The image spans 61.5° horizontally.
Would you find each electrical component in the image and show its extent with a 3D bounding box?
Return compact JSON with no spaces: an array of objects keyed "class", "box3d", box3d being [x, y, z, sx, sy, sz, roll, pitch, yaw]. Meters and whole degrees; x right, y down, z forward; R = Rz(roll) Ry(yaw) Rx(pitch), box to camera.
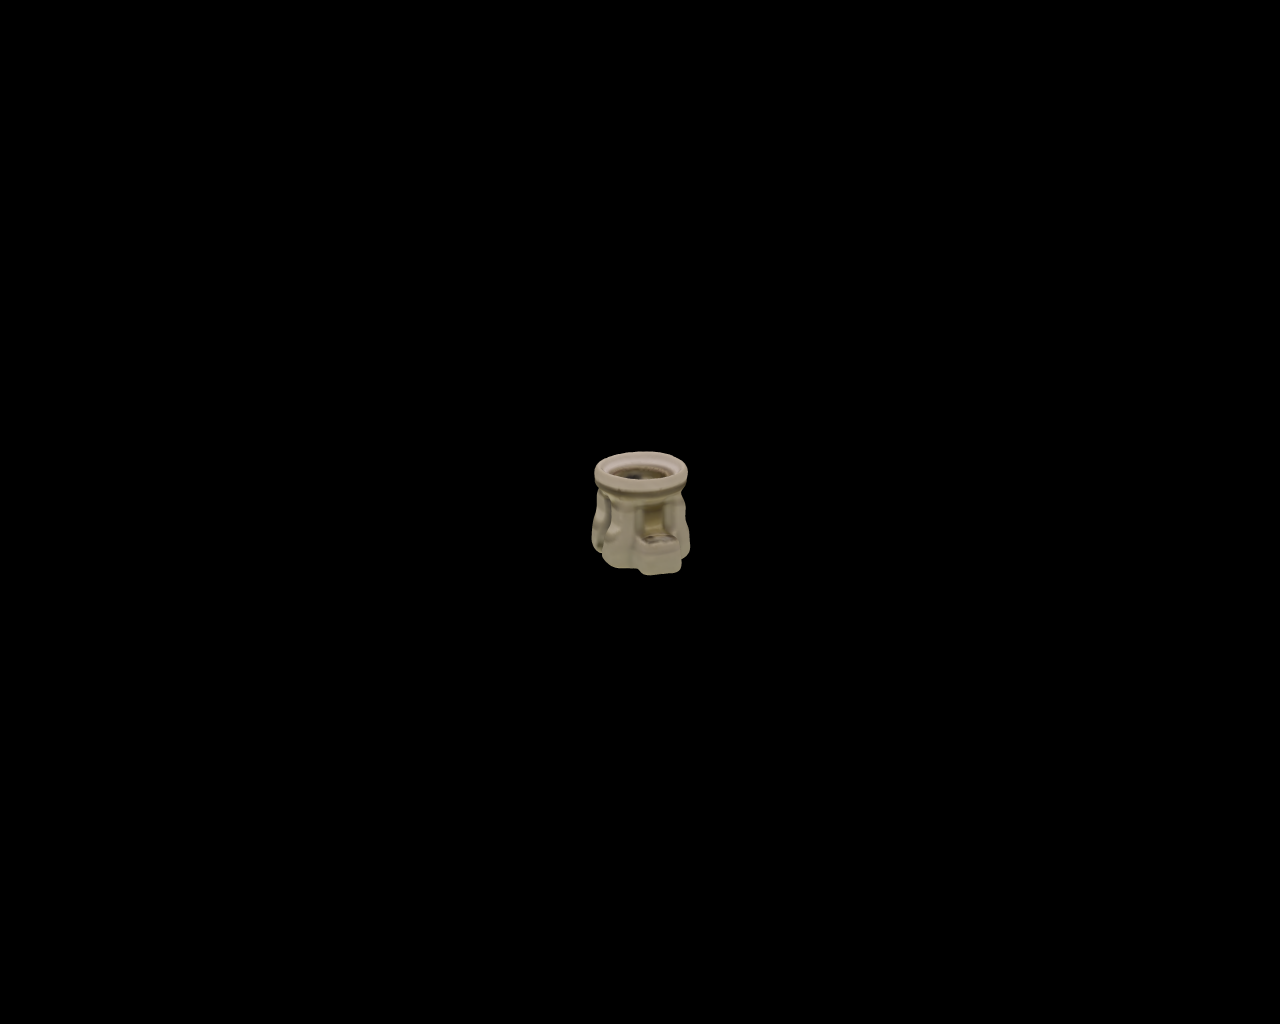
[{"class":"electrical component","box3d":[0.001,-0.003,0.650,0.058,0.056,0.078,-7,22,-18]}]
